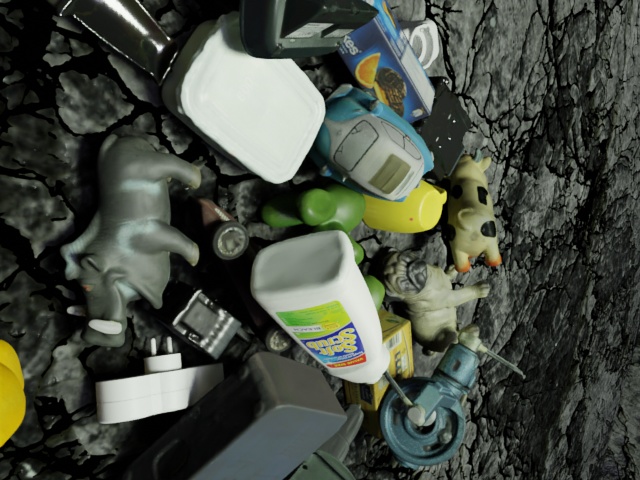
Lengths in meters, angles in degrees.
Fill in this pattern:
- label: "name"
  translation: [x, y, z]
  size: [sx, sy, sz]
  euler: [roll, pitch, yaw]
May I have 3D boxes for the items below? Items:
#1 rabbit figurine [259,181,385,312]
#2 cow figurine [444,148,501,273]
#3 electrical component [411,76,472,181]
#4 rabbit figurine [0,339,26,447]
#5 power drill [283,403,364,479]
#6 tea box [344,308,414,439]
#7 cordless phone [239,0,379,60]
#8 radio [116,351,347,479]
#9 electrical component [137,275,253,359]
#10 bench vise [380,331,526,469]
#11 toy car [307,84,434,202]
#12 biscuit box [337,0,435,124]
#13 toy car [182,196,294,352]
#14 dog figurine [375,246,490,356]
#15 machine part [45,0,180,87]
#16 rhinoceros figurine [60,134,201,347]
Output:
- label: "rabbit figurine"
  translation: [-0.001, -0.002, 0.657]
  size: [0.159, 0.121, 0.170]
  euler: [35, 59, -39]
- label: "cow figurine"
  translation: [0.233, -0.057, 0.845]
  size: [0.195, 0.086, 0.127]
  euler: [-73, 148, -50]
- label: "electrical component"
  translation: [0.167, -0.156, 0.797]
  size: [0.134, 0.058, 0.115]
  euler: [41, 75, -44]
- label: "rabbit figurine"
  translation: [-0.288, 0.080, 0.356]
  size: [0.122, 0.162, 0.173]
  euler: [-25, 103, -25]
- label: "power drill"
  translation: [-0.010, 0.301, 0.690]
  size: [0.086, 0.207, 0.232]
  euler: [43, 75, 1]
- label: "tea box"
  translation: [0.090, 0.203, 0.824]
  size: [0.098, 0.068, 0.169]
  euler: [-26, 122, -38]
- label: "cordless phone"
  translation: [-0.039, -0.264, 0.495]
  size: [0.146, 0.089, 0.184]
  euler: [-30, 94, -53]
- label: "radio"
  translation: [-0.095, 0.223, 0.568]
  size: [0.229, 0.073, 0.131]
  euler: [-44, 139, 7]
- label: "electrical component"
  translation: [-0.124, 0.088, 0.565]
  size: [0.048, 0.075, 0.119]
  euler: [-55, 137, -20]
- label: "bench vise"
  translation: [0.164, 0.223, 0.754]
  size: [0.223, 0.129, 0.240]
  euler: [-48, 155, 0]
- label: "toy car"
  translation: [0.062, -0.094, 0.618]
  size: [0.161, 0.103, 0.109]
  euler: [32, 111, -23]
- label: "biscuit box"
  translation: [0.061, -0.227, 0.625]
  size: [0.202, 0.063, 0.059]
  euler: [50, 39, -29]
- label: "toy car"
  translation: [-0.082, 0.035, 0.575]
  size: [0.053, 0.089, 0.201]
  euler: [-32, 124, -17]
- label: "dog figurine"
  translation: [0.149, 0.105, 0.848]
  size: [0.190, 0.121, 0.172]
  euler: [10, 93, -33]
- label: "machine part"
  translation: [-0.174, -0.193, 0.448]
  size: [0.138, 0.039, 0.084]
  euler: [46, 64, -42]
- label: "rhinoceros figurine"
  translation: [-0.173, 0.002, 0.486]
  size: [0.112, 0.073, 0.190]
  euler: [3, 100, -48]
